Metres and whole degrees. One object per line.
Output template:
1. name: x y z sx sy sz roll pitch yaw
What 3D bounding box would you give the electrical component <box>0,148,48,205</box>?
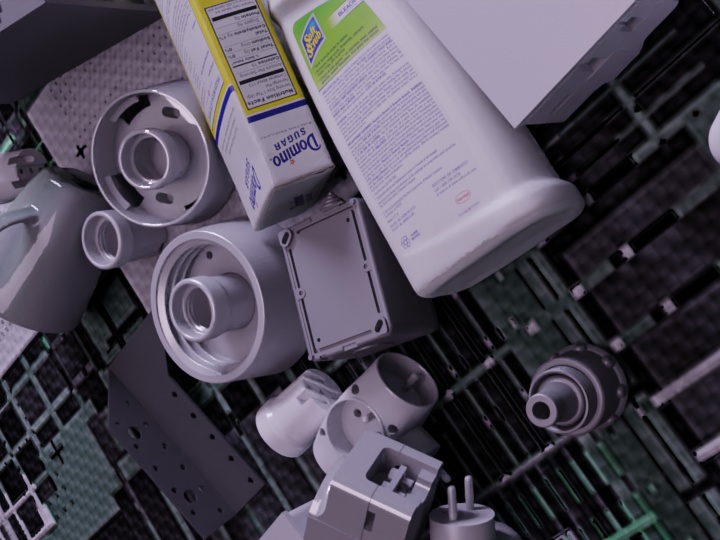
1. electrical component: -0.265 -0.072 0.819 0.046 0.040 0.040 -8 93 30

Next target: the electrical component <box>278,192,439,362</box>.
1. electrical component: 0.000 0.000 0.633 0.062 0.061 0.096 -23 76 35

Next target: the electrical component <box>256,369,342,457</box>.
1. electrical component: -0.037 0.090 0.684 0.046 0.040 0.040 -45 72 26

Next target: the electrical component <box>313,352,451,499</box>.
1. electrical component: 0.021 0.103 0.641 0.079 0.044 0.077 45 122 17

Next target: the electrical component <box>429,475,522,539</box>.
1. electrical component: 0.058 0.156 0.604 0.043 0.077 0.079 2 99 36

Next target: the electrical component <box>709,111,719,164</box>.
1. electrical component: 0.199 -0.082 0.474 0.054 0.059 0.095 34 116 26

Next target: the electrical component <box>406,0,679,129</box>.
1. electrical component: 0.075 -0.157 0.547 0.089 0.062 0.150 -47 71 31

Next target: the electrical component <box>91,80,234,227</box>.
1. electrical component: -0.129 -0.077 0.720 0.099 0.064 0.099 5 103 21

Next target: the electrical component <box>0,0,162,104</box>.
1. electrical component: -0.238 -0.173 0.741 0.186 0.105 0.060 -17 88 36

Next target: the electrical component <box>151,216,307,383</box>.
1. electrical component: -0.088 0.021 0.695 0.108 0.060 0.108 7 102 34

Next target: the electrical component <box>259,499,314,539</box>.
1. electrical component: 0.001 0.244 0.669 0.186 0.060 0.105 48 121 19

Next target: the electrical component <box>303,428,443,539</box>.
1. electrical component: 0.005 0.141 0.609 0.056 0.050 0.089 22 127 15

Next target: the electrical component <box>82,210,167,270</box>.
1. electrical component: -0.163 -0.023 0.749 0.040 0.046 0.040 7 102 34

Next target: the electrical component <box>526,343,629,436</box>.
1. electrical component: 0.108 0.066 0.562 0.048 0.062 0.048 7 102 34
